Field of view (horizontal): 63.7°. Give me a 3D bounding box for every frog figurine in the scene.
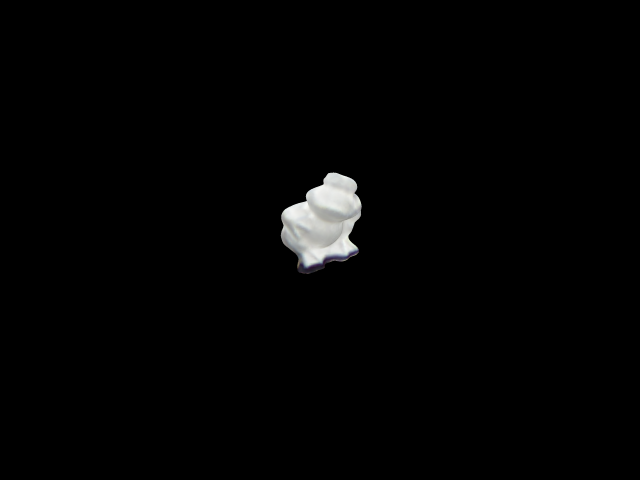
[{"bbox_3d":[0.003,-0.043,0.850,0.137,0.156,0.125,-6,30,-10],"label":"frog figurine"}]
